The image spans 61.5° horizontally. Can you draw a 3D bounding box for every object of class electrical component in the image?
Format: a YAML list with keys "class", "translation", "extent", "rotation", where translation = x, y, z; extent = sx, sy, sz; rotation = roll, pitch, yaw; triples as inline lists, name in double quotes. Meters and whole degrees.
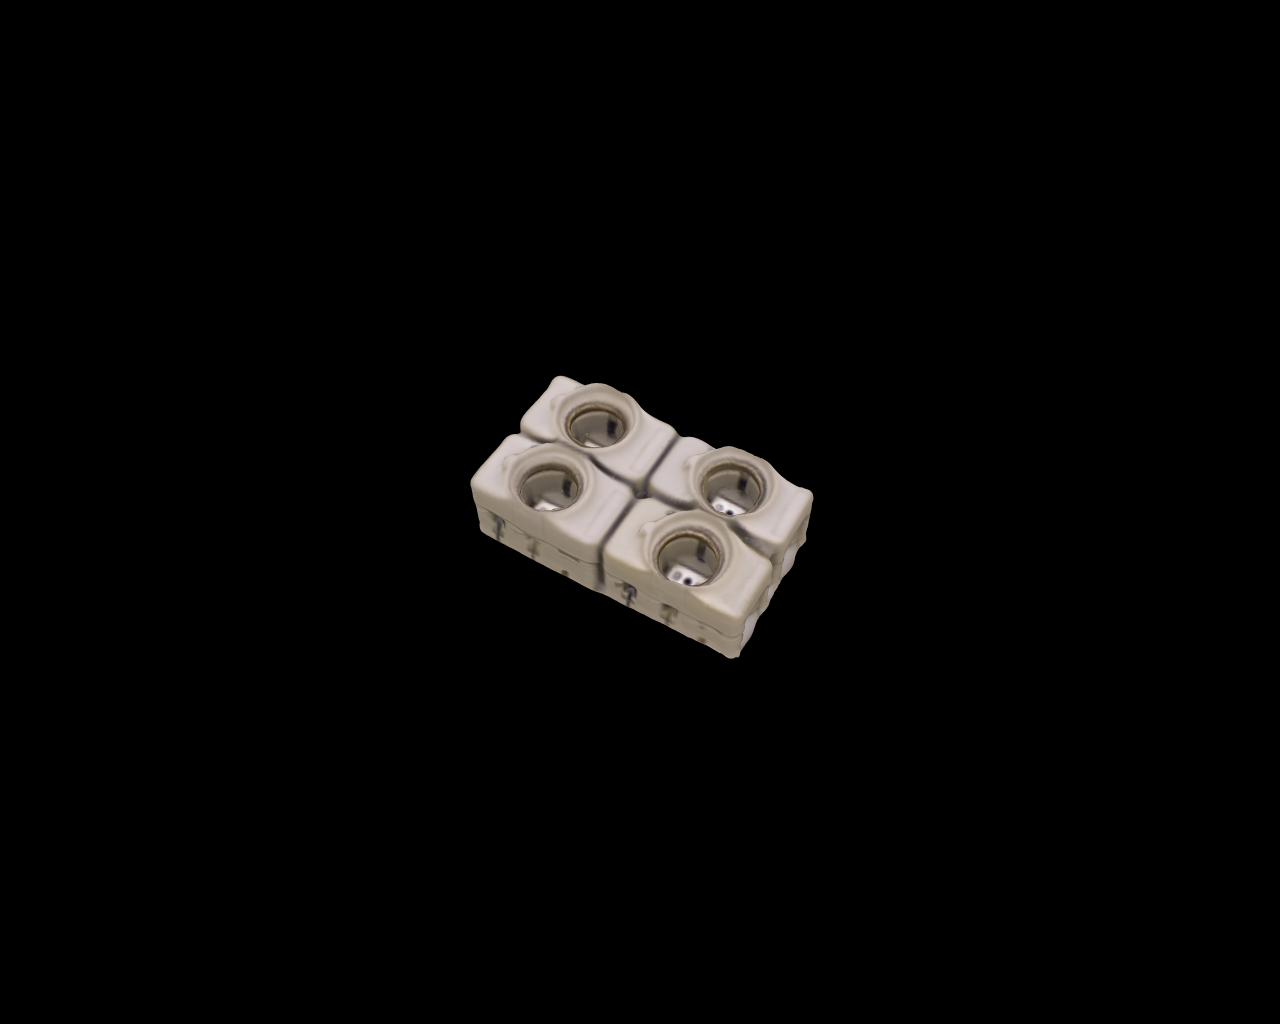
- class: "electrical component"
  translation: [0.001, -0.003, 0.650]
  extent: [0.186, 0.105, 0.060]
  rotation: [26, -30, 17]
